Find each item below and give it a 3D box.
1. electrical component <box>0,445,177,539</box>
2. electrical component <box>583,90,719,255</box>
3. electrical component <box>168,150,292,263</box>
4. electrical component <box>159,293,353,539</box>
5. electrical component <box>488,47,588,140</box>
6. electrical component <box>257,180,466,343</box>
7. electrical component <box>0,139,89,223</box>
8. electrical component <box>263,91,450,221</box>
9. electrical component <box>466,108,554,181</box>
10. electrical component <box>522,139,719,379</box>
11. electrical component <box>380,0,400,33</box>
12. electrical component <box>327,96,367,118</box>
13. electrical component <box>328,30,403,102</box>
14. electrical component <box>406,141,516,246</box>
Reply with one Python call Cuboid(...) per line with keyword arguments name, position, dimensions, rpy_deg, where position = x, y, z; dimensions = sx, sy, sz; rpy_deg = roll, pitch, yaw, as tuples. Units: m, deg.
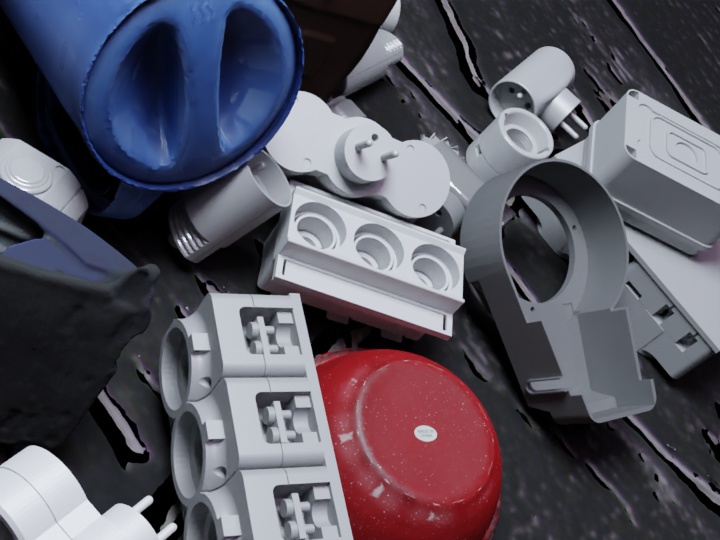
Cuboid(name="electrical component", position=(-0.124, 0.142, 0.535), dimensions=(0.138, 0.052, 0.074), rpy_deg=(47, 48, 7))
Cuboid(name="electrical component", position=(0.226, -0.071, 0.801), dimensions=(0.113, 0.057, 0.078), rpy_deg=(25, 49, -13))
Cuboid(name="electrical component", position=(-0.087, -0.037, 0.668), dimensions=(0.043, 0.081, 0.043), rpy_deg=(45, 26, -29))
Cuboid(name="electrical component", position=(-0.063, 0.098, 0.577), dimensions=(0.062, 0.089, 0.150), rpy_deg=(3, 57, -29))
Cuboid(name="electrical component", position=(0.158, -0.141, 0.903), dimensions=(0.079, 0.044, 0.077), rpy_deg=(44, 48, 4))
Cuboid(name="electrical component", position=(0.000, 0.000, 0.700), dimensions=(0.121, 0.063, 0.078), rpy_deg=(19, 51, -17))
Cuboid(name="electrical component", position=(-0.196, -0.029, 0.597), dimensions=(0.080, 0.080, 0.051), rpy_deg=(32, 43, -7))
Cuboid(name="electrical component", position=(-0.001, -0.074, 0.698), dimensions=(0.138, 0.074, 0.052), rpy_deg=(20, 80, -23))
Cuboid(name="electrical component", position=(0.119, -0.094, 0.845), dimensions=(0.055, 0.047, 0.055), rpy_deg=(15, 52, -20))
Cuboid(name="electrical component", position=(0.225, -0.017, 0.844), dimensions=(0.105, 0.060, 0.186), rpy_deg=(-28, 75, -40))
Cuboid(name="electrical component", position=(-0.002, -0.210, 0.859), dimensions=(0.055, 0.045, 0.045), rpy_deg=(-5, 61, -32))
Cuboid(name="electrical component", position=(-0.008, -0.091, 0.772), dimensions=(0.055, 0.045, 0.045), rpy_deg=(48, 48, 8))
Cuboid(name="electrical component", position=(-0.002, -0.162, 0.827), dimensions=(0.043, 0.043, 0.081), rpy_deg=(48, 48, 8))
Cuboid(name="electrical component", position=(0.063, -0.045, 0.781), dimensions=(0.077, 0.043, 0.079), rpy_deg=(46, 48, 5))
